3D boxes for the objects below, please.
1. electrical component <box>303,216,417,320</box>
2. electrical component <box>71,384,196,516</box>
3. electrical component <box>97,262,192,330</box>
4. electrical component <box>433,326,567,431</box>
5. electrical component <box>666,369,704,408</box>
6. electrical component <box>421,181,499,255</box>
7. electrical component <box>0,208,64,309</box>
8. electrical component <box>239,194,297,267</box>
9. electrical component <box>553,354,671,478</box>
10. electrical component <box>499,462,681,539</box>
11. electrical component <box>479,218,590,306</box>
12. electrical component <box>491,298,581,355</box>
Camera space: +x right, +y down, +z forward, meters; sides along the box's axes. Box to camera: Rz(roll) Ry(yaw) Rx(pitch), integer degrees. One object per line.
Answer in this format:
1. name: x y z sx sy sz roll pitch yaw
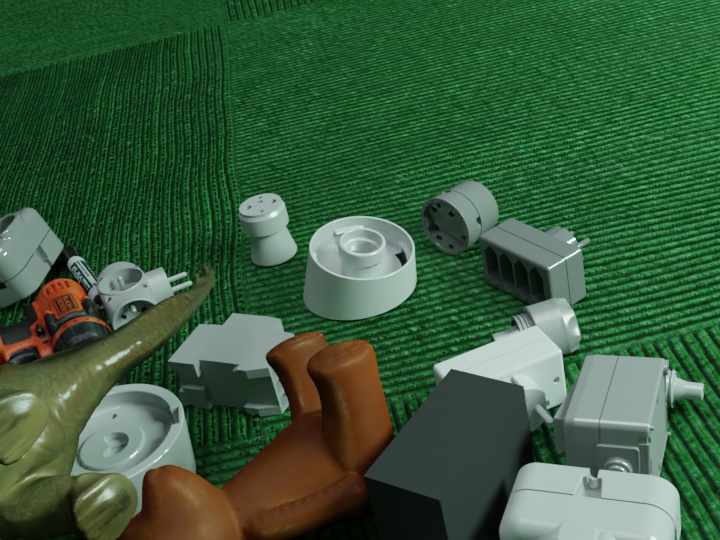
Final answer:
1. electrical component: 0.000 0.000 0.929 0.099 0.064 0.099 1 38 -1
2. electrical component: -0.167 0.137 0.750 0.108 0.060 0.108 -10 32 6
3. electrical component: -0.190 0.021 0.960 0.079 0.044 0.077 -22 32 -13
4. electrical component: 0.105 0.088 0.741 0.083 0.047 0.075 -20 32 -12
5. electrical component: 0.202 0.079 0.731 0.061 0.035 0.035 5 36 24
6. electrical component: 0.090 -0.048 0.959 0.055 0.055 0.047 19 40 41
7. electrical component: -0.338 -0.016 1.048 0.054 0.059 0.095 -23 28 20
8. electrical component: -0.087 -0.038 1.006 0.045 0.055 0.045 -10 32 6
9. electrical component: 0.158 0.102 0.674 0.061 0.061 0.096 2 27 22
10. electrical component: 0.132 0.154 0.619 0.095 0.053 0.059 2 35 24
11. electrical component: 0.155 -0.012 0.882 0.076 0.047 0.083 -29 35 -24
12. electrical component: 0.129 0.048 0.800 0.062 0.043 0.043 -16 31 -4
